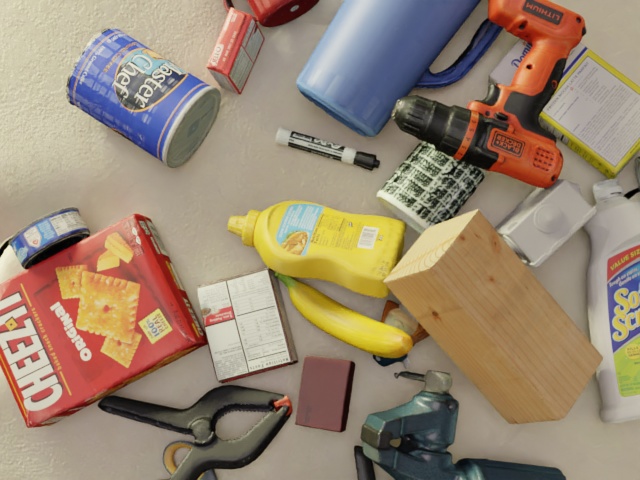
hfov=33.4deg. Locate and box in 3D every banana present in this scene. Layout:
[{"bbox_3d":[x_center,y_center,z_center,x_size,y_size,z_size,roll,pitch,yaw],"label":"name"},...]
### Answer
[{"bbox_3d":[0.029,0.089,1.137,0.198,0.069,0.037,25,79,39],"label":"banana"}]

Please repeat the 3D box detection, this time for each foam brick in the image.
[{"bbox_3d":[0.006,0.166,1.159,0.053,0.051,0.078,8,84,9],"label":"foam brick"}]

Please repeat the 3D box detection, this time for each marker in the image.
[{"bbox_3d":[0.009,-0.102,1.205,0.121,0.020,0.020,17,86,9],"label":"marker"}]

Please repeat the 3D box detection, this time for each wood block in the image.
[{"bbox_3d":[0.176,0.082,1.081,0.206,0.091,0.090,48,61,-11],"label":"wood block"}]

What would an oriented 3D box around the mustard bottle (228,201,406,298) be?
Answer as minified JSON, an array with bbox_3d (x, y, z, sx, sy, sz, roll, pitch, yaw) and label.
[{"bbox_3d":[-0.008,0.002,1.165,0.192,0.058,0.096,13,48,9],"label":"mustard bottle"}]

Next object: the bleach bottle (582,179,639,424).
[{"bbox_3d":[0.321,0.061,1.126,0.102,0.068,0.251,-11,80,5],"label":"bleach bottle"}]

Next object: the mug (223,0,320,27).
[{"bbox_3d":[-0.058,-0.288,1.204,0.117,0.093,0.081,-29,85,20],"label":"mug"}]

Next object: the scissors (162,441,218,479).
[{"bbox_3d":[-0.098,0.272,1.166,0.202,0.016,0.096,1,79,14],"label":"scissors"}]

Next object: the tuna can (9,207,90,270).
[{"bbox_3d":[-0.303,-0.001,1.199,0.086,0.086,0.034,-31,83,3],"label":"tuna can"}]

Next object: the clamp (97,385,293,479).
[{"bbox_3d":[-0.128,0.224,1.159,0.210,0.036,0.164,-14,63,-3],"label":"clamp"}]

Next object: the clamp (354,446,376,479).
[{"bbox_3d":[0.039,0.322,1.145,0.120,0.039,0.171,-33,78,12],"label":"clamp"}]

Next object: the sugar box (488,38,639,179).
[{"bbox_3d":[0.280,-0.156,1.164,0.176,0.048,0.093,41,89,13],"label":"sugar box"}]

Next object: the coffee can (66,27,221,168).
[{"bbox_3d":[-0.197,-0.160,1.195,0.140,0.102,0.103,32,88,10],"label":"coffee can"}]

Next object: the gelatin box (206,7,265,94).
[{"bbox_3d":[-0.095,-0.210,1.194,0.030,0.089,0.073,22,87,8],"label":"gelatin box"}]

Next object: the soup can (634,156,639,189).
[{"bbox_3d":[0.393,-0.072,1.128,0.102,0.068,0.068,-18,82,5],"label":"soup can"}]

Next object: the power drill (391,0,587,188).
[{"bbox_3d":[0.183,-0.165,1.105,0.184,0.057,0.187,21,82,-7],"label":"power drill"}]

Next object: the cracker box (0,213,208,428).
[{"bbox_3d":[-0.256,0.090,1.190,0.214,0.072,0.164,-27,81,4],"label":"cracker box"}]

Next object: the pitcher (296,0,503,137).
[{"bbox_3d":[0.091,-0.231,1.163,0.149,0.144,0.243,35,93,23],"label":"pitcher"}]

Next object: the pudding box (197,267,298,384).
[{"bbox_3d":[-0.082,0.094,1.185,0.090,0.039,0.113,-15,84,6],"label":"pudding box"}]
